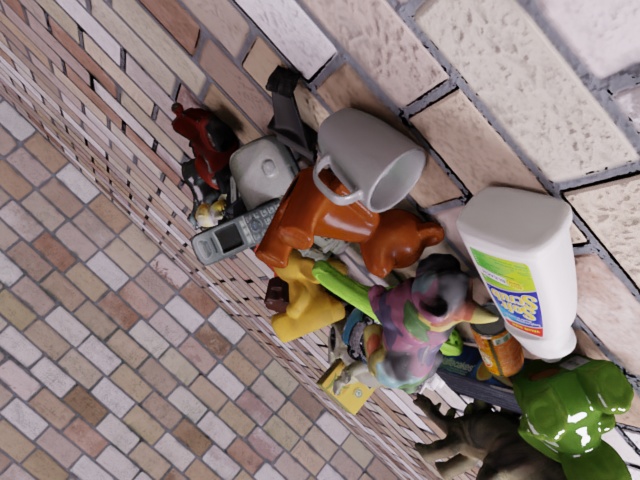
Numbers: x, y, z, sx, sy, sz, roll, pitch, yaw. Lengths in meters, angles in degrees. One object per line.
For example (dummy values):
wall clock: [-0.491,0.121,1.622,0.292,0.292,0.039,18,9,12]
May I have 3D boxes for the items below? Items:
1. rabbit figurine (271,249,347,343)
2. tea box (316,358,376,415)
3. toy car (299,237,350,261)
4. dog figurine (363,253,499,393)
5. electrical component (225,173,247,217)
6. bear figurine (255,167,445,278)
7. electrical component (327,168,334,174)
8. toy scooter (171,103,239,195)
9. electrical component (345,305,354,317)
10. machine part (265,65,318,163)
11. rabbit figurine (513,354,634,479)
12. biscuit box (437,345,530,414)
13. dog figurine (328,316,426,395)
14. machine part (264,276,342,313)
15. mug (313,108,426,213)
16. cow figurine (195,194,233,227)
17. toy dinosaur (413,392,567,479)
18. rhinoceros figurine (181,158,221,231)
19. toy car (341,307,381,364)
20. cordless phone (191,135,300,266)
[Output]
rabbit figurine: [-0.033,0.086,1.005,0.162,0.122,0.173,-34,74,40]
tea box: [0.084,0.278,1.161,0.098,0.169,0.068,42,161,-1]
toy car: [-0.002,-0.003,0.876,0.073,0.056,0.202,30,162,-8]
dog figurine: [0.138,0.115,0.698,0.108,0.191,0.219,5,175,-12]
electrical component: [-0.112,-0.068,0.854,0.047,0.119,0.075,16,140,-38]
bear figurine: [0.041,0.000,0.652,0.196,0.132,0.120,31,152,-14]
electrical component: [0.025,-0.059,0.738,0.078,0.045,0.102,46,161,-14]
toy scooter: [-0.193,-0.163,0.908,0.135,0.075,0.183,38,158,16]
electrical component: [0.074,0.171,1.156,0.063,0.021,0.094,59,158,-6]
machine part: [-0.037,-0.154,0.669,0.084,0.039,0.138,42,164,21]
rabbit figurine: [0.300,0.236,0.649,0.159,0.121,0.170,134,113,-81]
biscuit box: [0.263,0.211,0.827,0.062,0.059,0.203,47,160,-16]
dog figurine: [0.120,0.229,1.092,0.121,0.191,0.172,123,144,-64]
machine part: [-0.038,0.135,1.169,0.179,0.056,0.179,11,160,4]
mug: [0.039,-0.085,0.573,0.107,0.109,0.080,47,164,28]
cow figurine: [-0.139,-0.042,0.979,0.167,0.068,0.098,12,150,-17]
toy dinosaur: [0.290,0.318,0.776,0.105,0.198,0.472,44,170,-27]
rhinoceros figurine: [-0.207,-0.069,1.039,0.073,0.112,0.190,13,125,54]
toy car: [0.127,0.182,0.973,0.162,0.103,0.109,35,123,27]
cordless phone: [-0.111,-0.054,0.768,0.146,0.184,0.089,66,166,-6]
